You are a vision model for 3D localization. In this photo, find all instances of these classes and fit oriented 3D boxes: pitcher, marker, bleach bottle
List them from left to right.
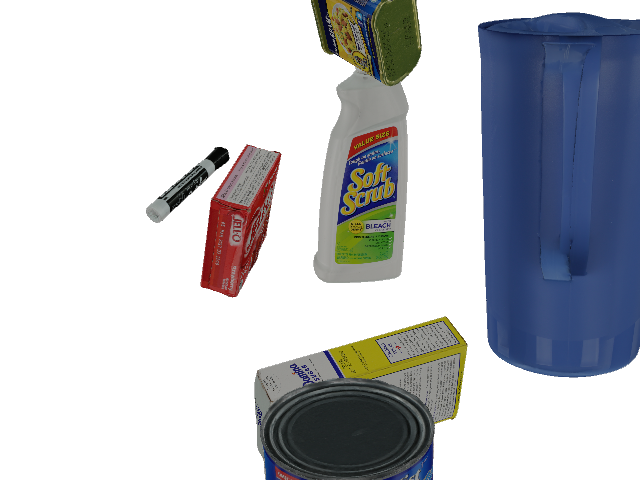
[{"bbox_3d":[-0.130,-0.058,1.065,0.020,0.020,0.121,0,34,39],"label":"marker"},{"bbox_3d":[0.043,-0.080,1.154,0.102,0.251,0.068,-3,24,-6],"label":"bleach bottle"},{"bbox_3d":[0.170,-0.031,0.731,0.149,0.243,0.145,-9,18,-27],"label":"pitcher"}]

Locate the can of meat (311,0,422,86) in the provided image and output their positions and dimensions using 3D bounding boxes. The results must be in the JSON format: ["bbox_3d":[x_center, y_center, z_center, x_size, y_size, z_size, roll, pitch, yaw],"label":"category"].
[{"bbox_3d":[0.043,-0.200,0.971,0.084,0.057,0.102,37,-22,33],"label":"can of meat"}]

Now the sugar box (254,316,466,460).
[{"bbox_3d":[0.033,0.129,0.895,0.176,0.093,0.048,-12,39,-17],"label":"sugar box"}]

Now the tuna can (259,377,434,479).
[{"bbox_3d":[0.014,0.105,0.529,0.086,0.034,0.086,-2,25,1],"label":"tuna can"}]

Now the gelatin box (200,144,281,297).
[{"bbox_3d":[-0.055,-0.015,0.750,0.030,0.073,0.089,15,33,4],"label":"gelatin box"}]
